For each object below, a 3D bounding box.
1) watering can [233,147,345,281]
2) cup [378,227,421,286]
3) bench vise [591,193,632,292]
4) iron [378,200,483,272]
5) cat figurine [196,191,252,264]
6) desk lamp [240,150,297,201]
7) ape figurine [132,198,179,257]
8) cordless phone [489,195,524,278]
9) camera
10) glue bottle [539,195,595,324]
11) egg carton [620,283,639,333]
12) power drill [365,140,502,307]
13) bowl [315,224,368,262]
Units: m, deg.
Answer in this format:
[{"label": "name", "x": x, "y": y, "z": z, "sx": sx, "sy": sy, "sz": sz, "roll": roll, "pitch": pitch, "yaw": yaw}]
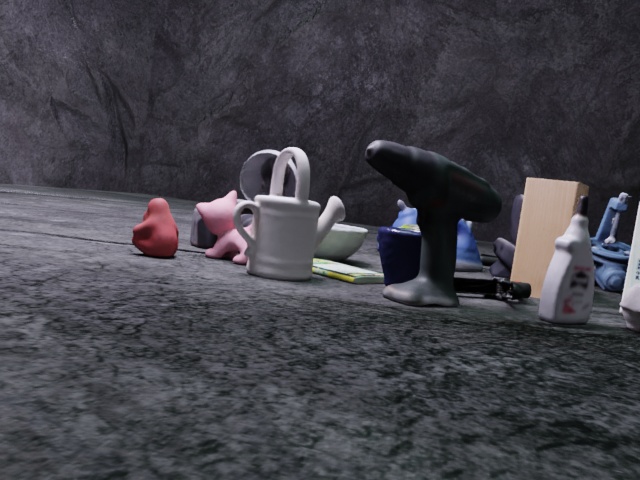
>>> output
[{"label": "watering can", "x": -0.045, "y": -0.042, "z": 0.868, "sx": 0.100, "sy": 0.194, "sz": 0.173, "roll": 11, "pitch": 6, "yaw": 38}, {"label": "cup", "x": 0.138, "y": 0.031, "z": 0.885, "sx": 0.091, "sy": 0.095, "sz": 0.118, "roll": 11, "pitch": 6, "yaw": 43}, {"label": "bench vise", "x": 0.653, "y": 0.000, "z": 1.330, "sx": 0.121, "sy": 0.220, "sz": 0.207, "roll": 6, "pitch": 5, "yaw": -12}, {"label": "iron", "x": 0.269, "y": -0.008, "z": 1.299, "sx": 0.259, "sy": 0.141, "sz": 0.118, "roll": 6, "pitch": 5, "yaw": -21}, {"label": "cat figurine", "x": -0.150, "y": -0.025, "z": 0.975, "sx": 0.127, "sy": 0.118, "sz": 0.067, "roll": 10, "pitch": 5, "yaw": 29}, {"label": "desk lamp", "x": -0.104, "y": -0.089, "z": 1.251, "sx": 0.118, "sy": 0.213, "sz": 0.203, "roll": 8, "pitch": 4, "yaw": 4}, {"label": "ape figurine", "x": -0.258, "y": -0.021, "z": 0.911, "sx": 0.078, "sy": 0.092, "sz": 0.076, "roll": 4, "pitch": 5, "yaw": -33}, {"label": "cordless phone", "x": 0.434, "y": -0.006, "z": 1.265, "sx": 0.094, "sy": 0.185, "sz": 0.148, "roll": 8, "pitch": 4, "yaw": 6}, {"label": "camera", "x": -0.162, "y": -0.028, "z": 1.114, "sx": 0.144, "sy": 0.101, "sz": 0.136, "roll": 4, "pitch": 5, "yaw": -34}, {"label": "glue bottle", "x": 0.341, "y": 0.026, "z": 0.772, "sx": 0.078, "sy": 0.173, "sz": 0.037, "roll": 5, "pitch": 5, "yaw": -32}, {"label": "egg carton", "x": 0.476, "y": 0.098, "z": 0.742, "sx": 0.107, "sy": 0.069, "sz": 0.150, "roll": 5, "pitch": 5, "yaw": -26}, {"label": "power drill", "x": 0.148, "y": -0.018, "z": 0.785, "sx": 0.230, "sy": 0.208, "sz": 0.075, "roll": 5, "pitch": 5, "yaw": -31}, {"label": "bowl", "x": 0.011, "y": 0.004, "z": 1.150, "sx": 0.167, "sy": 0.075, "sz": 0.167, "roll": 7, "pitch": 4, "yaw": 0}]
